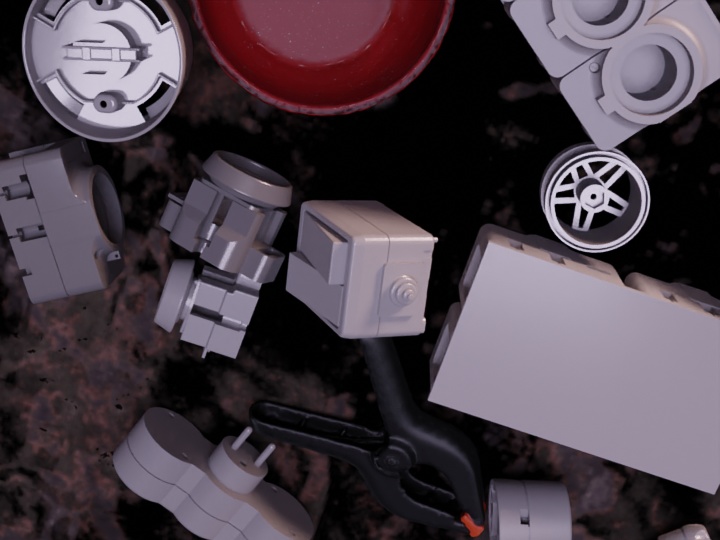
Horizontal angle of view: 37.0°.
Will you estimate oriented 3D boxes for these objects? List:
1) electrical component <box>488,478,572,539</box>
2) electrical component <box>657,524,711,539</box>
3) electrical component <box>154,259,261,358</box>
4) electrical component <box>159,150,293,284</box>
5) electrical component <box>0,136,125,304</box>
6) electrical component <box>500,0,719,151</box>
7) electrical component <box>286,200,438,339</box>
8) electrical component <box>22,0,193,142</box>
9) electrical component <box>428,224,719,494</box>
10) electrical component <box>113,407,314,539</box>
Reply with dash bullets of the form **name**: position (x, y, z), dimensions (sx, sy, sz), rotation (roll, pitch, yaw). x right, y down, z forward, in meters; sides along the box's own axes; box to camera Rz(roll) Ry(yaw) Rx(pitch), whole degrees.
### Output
- **electrical component**: position (0.111, 0.165, 0.708), dimensions (0.047, 0.055, 0.055), rotation (-1, 107, -1)
- **electrical component**: position (0.207, 0.195, 0.722), dimensions (0.061, 0.035, 0.035), rotation (-24, 104, 12)
- **electrical component**: position (-0.097, 0.021, 0.679), dimensions (0.055, 0.048, 0.066), rotation (19, 107, -11)
- **electrical component**: position (-0.076, -0.036, 0.651), dimensions (0.078, 0.058, 0.057), rotation (30, 104, 15)
- **electrical component**: position (-0.182, -0.032, 0.663), dimensions (0.056, 0.050, 0.089), rotation (-12, 106, 7)
- **electrical component**: position (0.131, -0.154, 0.603), dimensions (0.089, 0.061, 0.150), rotation (-34, 103, 12)
- **electrical component**: position (0.000, 0.000, 0.633), dimensions (0.061, 0.096, 0.061), rotation (-1, 109, -25)
- **electrical component**: position (-0.145, -0.127, 0.625), dimensions (0.099, 0.064, 0.099), rotation (1, 107, 3)
- **electrical component**: position (0.147, 0.052, 0.667), dimensions (0.186, 0.060, 0.105), rotation (19, 107, -3)
- **electrical component**: position (-0.086, 0.135, 0.709), dimensions (0.138, 0.052, 0.073), rotation (38, 105, -8)
